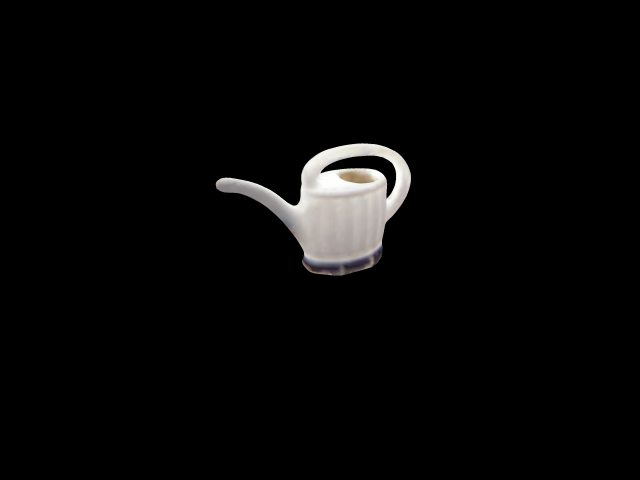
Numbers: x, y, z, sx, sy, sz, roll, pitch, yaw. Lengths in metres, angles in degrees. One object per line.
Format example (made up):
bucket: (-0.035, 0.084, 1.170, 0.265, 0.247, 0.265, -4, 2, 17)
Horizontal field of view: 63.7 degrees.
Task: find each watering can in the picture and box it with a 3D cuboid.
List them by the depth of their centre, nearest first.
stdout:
watering can: (0.003, -0.043, 0.850, 0.349, 0.220, 0.105, -13, 28, -25)
